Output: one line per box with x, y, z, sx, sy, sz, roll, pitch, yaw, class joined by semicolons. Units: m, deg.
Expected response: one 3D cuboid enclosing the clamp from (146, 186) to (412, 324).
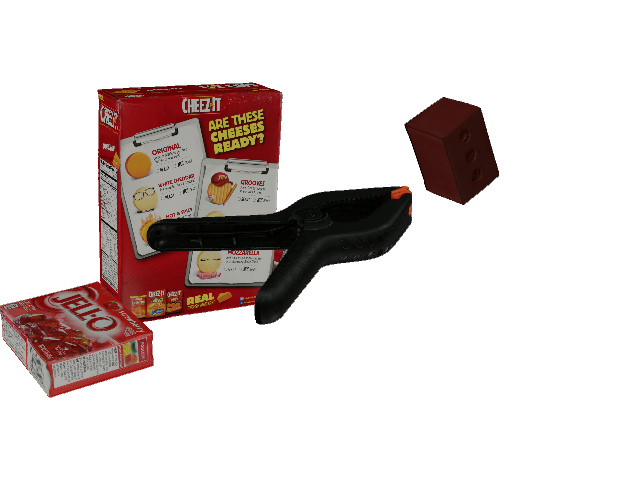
-0.018;-0.006;0.826;0.209;0.036;0.165;-23;34;-38;clamp

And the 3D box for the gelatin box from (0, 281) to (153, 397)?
-0.162;0.062;0.706;0.073;0.030;0.089;-14;29;-31;gelatin box

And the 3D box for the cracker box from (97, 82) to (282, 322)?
-0.126;-0.039;1.018;0.163;0.214;0.072;-7;19;-30;cracker box

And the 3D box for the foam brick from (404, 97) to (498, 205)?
0.122;-0.083;0.981;0.053;0.078;0.051;-38;37;-20;foam brick

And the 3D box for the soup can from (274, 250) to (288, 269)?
-0.066;0.012;1.213;0.102;0.068;0.068;19;10;30;soup can
